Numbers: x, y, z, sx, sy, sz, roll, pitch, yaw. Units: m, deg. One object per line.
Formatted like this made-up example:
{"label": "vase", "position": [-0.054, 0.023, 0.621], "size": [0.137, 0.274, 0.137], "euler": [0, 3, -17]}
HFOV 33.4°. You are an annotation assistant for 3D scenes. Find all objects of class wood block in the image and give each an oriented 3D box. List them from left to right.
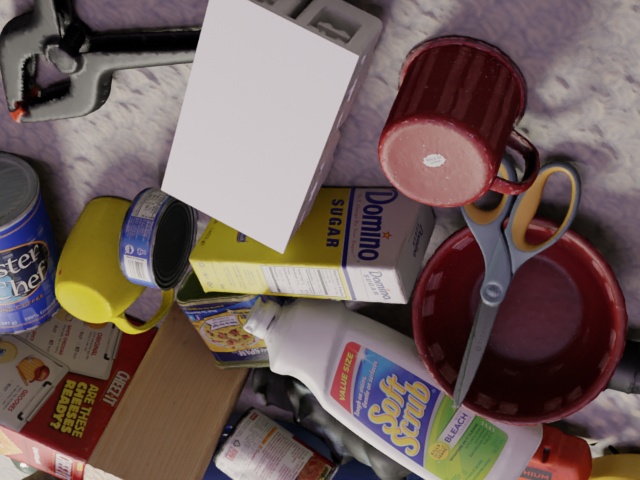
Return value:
{"label": "wood block", "position": [-0.133, 0.159, 0.988], "size": [0.091, 0.206, 0.090], "euler": [21, 140, 3]}

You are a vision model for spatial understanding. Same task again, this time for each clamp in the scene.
{"label": "clamp", "position": [-0.194, -0.157, 0.808], "size": [0.164, 0.036, 0.210], "euler": [43, 136, -21]}

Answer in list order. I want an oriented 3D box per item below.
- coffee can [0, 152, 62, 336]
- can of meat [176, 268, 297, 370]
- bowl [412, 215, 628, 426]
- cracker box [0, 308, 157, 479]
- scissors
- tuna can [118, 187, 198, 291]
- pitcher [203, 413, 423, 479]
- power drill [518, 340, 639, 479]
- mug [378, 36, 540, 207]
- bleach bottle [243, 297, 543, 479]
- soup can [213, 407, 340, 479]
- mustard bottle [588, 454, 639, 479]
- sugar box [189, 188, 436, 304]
{"label": "coffee can", "position": [-0.294, 0.005, 0.980], "size": [0.103, 0.102, 0.140], "euler": [12, 139, 14]}
{"label": "can of meat", "position": [-0.066, 0.064, 0.936], "size": [0.102, 0.057, 0.084], "euler": [-7, 129, 32]}
{"label": "bowl", "position": [0.155, 0.058, 0.824], "size": [0.162, 0.055, 0.162], "euler": [2, 97, 19]}
{"label": "cracker box", "position": [-0.295, 0.127, 1.065], "size": [0.213, 0.164, 0.072], "euler": [23, 142, 1]}
{"label": "scissors", "position": [0.117, 0.020, 0.793], "size": [0.096, 0.016, 0.202], "euler": [35, 108, 11]}
{"label": "tuna can", "position": [-0.138, -0.002, 0.911], "size": [0.034, 0.086, 0.086], "euler": [11, 138, 16]}
{"label": "pitcher", "position": [-0.021, 0.258, 1.109], "size": [0.243, 0.145, 0.149], "euler": [2, 171, 19]}
{"label": "power drill", "position": [0.206, 0.140, 0.922], "size": [0.185, 0.057, 0.188], "euler": [13, 136, 19]}
{"label": "mug", "position": [0.097, -0.071, 0.726], "size": [0.117, 0.081, 0.093], "euler": [32, 139, -9]}
{"label": "bleach bottle", "position": [0.050, 0.124, 0.865], "size": [0.250, 0.068, 0.103], "euler": [29, 107, -8]}
{"label": "soup can", "position": [-0.042, 0.215, 1.017], "size": [0.102, 0.068, 0.069], "euler": [33, 141, 11]}
{"label": "mustard bottle", "position": [0.339, 0.222, 0.944], "size": [0.192, 0.058, 0.096], "euler": [-21, 113, 39]}
{"label": "sugar box", "position": [-0.006, 0.001, 0.845], "size": [0.176, 0.093, 0.048], "euler": [-1, 133, 25]}
